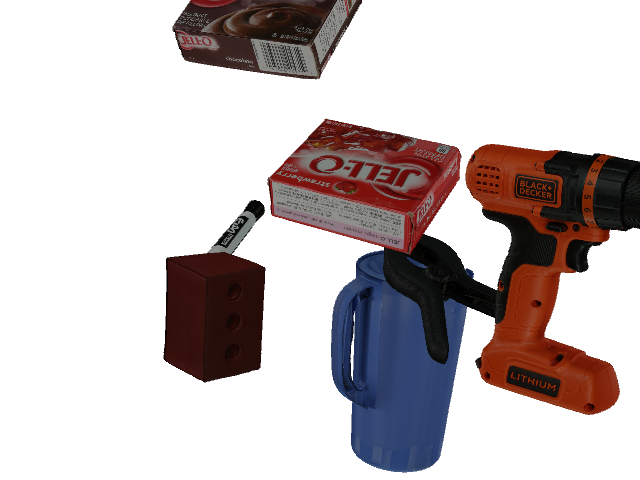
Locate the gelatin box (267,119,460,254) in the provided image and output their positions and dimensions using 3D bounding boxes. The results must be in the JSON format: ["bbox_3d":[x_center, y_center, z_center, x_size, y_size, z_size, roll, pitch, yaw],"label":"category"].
[{"bbox_3d":[0.026,-0.034,0.608,0.089,0.030,0.073,15,40,22],"label":"gelatin box"}]

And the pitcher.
[{"bbox_3d":[0.089,0.140,1.231,0.149,0.243,0.145,6,16,6],"label":"pitcher"}]

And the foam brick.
[{"bbox_3d":[-0.075,0.052,0.755,0.052,0.078,0.051,-8,17,-40],"label":"foam brick"}]

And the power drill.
[{"bbox_3d":[0.188,0.027,0.782,0.185,0.188,0.057,14,19,38],"label":"power drill"}]

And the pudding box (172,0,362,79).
[{"bbox_3d":[-0.037,-0.165,0.775,0.114,0.090,0.039,13,-34,20],"label":"pudding box"}]

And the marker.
[{"bbox_3d":[-0.080,-0.008,1.027,0.020,0.020,0.121,0,26,19],"label":"marker"}]

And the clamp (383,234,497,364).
[{"bbox_3d":[0.124,0.043,1.019,0.120,0.039,0.171,-6,45,-27],"label":"clamp"}]
